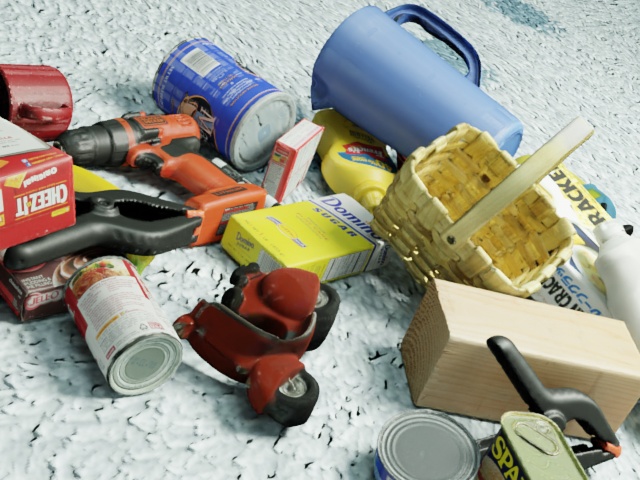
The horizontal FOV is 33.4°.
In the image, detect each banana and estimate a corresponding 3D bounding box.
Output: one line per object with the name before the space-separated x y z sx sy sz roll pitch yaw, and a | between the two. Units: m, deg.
banana | -0.219 -0.032 1.044 0.198 0.037 0.069 38 34 25

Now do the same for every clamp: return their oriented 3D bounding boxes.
clamp | 0.198 0.154 0.953 0.171 0.120 0.039 12 7 -24
clamp | -0.207 -0.023 0.960 0.209 0.036 0.165 -1 31 -37

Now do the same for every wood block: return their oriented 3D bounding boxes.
wood block | 0.192 0.117 1.018 0.206 0.091 0.090 13 32 -15

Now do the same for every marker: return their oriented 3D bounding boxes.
marker | -0.075 -0.053 1.184 0.121 0.020 0.020 36 33 21

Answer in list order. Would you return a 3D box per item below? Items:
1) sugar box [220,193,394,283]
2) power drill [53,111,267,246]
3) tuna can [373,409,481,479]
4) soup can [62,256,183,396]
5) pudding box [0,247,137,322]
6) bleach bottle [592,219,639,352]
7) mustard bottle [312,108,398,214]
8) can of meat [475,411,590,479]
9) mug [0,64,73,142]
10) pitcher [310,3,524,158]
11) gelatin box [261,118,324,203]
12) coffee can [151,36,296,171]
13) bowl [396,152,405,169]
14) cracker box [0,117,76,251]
sugar box | -0.007 0.001 1.117 0.175 0.048 0.093 -17 49 -45
power drill | -0.162 -0.070 1.119 0.184 0.057 0.188 -16 48 -45
tuna can | 0.087 0.183 0.882 0.086 0.034 0.086 4 41 -4
soup can | -0.164 0.071 0.887 0.068 0.069 0.102 -4 40 -36
pudding box | -0.235 0.022 0.945 0.113 0.039 0.090 -12 43 -44
bleach bottle | 0.341 0.093 1.085 0.102 0.068 0.251 -3 61 -40
mustard bottle | 0.047 -0.087 1.278 0.096 0.058 0.191 16 31 -21
can of meat | 0.168 0.205 0.869 0.057 0.084 0.102 7 34 -23
mug | -0.302 -0.139 1.099 0.117 0.093 0.081 14 15 39
pitcher | 0.122 -0.167 1.260 0.243 0.149 0.144 39 30 18
gelatin box | -0.033 -0.091 1.218 0.030 0.073 0.089 27 31 9
coffee can | -0.112 -0.160 1.247 0.140 0.103 0.102 37 34 24
bowl | 0.158 -0.073 1.329 0.162 0.055 0.162 16 31 -10
cracker box | -0.326 -0.052 0.858 0.214 0.072 0.163 26 36 36
